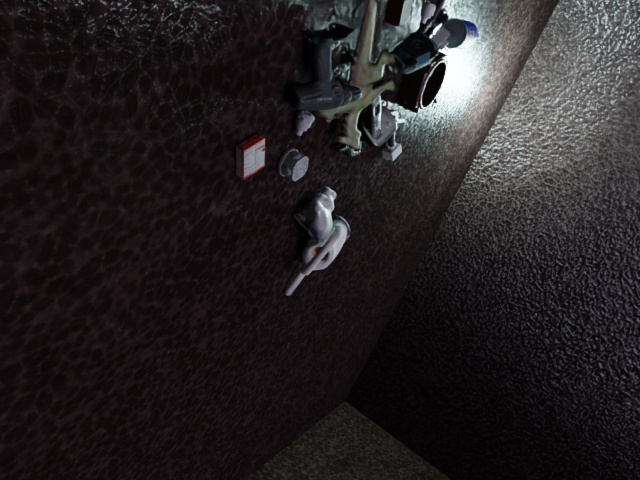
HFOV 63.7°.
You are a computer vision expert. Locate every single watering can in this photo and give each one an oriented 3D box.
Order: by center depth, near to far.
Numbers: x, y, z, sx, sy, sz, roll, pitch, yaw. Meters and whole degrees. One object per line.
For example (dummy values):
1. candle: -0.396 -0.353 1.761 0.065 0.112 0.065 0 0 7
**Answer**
1. watering can: -0.009 0.047 1.764 0.341 0.104 0.229 -49 -177 44

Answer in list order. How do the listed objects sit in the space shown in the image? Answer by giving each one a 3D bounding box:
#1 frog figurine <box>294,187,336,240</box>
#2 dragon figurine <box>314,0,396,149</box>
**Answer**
1. frog figurine: 0.005 -0.081 1.617 0.161 0.124 0.134 -41 134 -13
2. dragon figurine: 0.081 -0.418 1.396 0.245 0.123 0.401 -42 144 -20
